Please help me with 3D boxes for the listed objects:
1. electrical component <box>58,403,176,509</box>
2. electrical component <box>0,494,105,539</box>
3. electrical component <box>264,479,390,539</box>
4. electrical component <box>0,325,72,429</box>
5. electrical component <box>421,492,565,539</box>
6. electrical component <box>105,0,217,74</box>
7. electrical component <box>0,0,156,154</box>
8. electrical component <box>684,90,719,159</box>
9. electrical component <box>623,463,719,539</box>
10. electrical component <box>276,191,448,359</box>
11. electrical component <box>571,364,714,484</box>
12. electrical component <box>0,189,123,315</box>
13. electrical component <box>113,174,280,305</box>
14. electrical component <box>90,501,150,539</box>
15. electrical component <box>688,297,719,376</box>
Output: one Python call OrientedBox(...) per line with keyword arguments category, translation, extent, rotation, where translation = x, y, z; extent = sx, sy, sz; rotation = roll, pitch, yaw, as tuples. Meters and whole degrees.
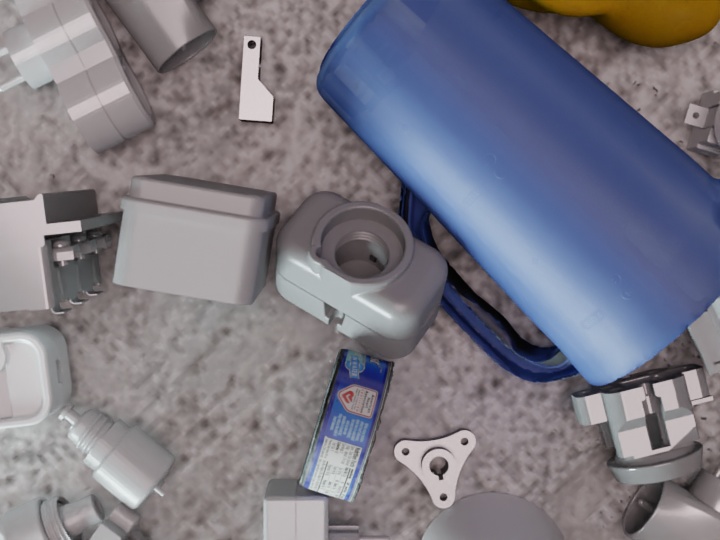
OrientedBox(category="electrical component", translation=(-0.148, 0.110, 0.650), extent=(0.078, 0.040, 0.040), rotation=(40, 91, -2))
OrientedBox(category="electrical component", translation=(-0.186, 0.157, 0.651), extent=(0.062, 0.043, 0.043), rotation=(-26, 93, -1))
OrientedBox(category="electrical component", translation=(-0.019, 0.173, 0.653), extent=(0.076, 0.047, 0.083), rotation=(0, 93, -1))
OrientedBox(category="electrical component", translation=(-0.224, 0.064, 0.637), extent=(0.095, 0.059, 0.053), rotation=(-7, 93, -1))
OrientedBox(category="electrical component", translation=(0.086, 0.195, 0.659), extent=(0.099, 0.064, 0.099), rotation=(-2, 106, -5))
OrientedBox(category="electrical component", translation=(-0.110, -0.170, 0.635), extent=(0.079, 0.044, 0.077), rotation=(-36, 93, 1))
OrientedBox(category="electrical component", translation=(-0.184, -0.131, 0.632), extent=(0.074, 0.052, 0.138), rotation=(-26, 92, 0))
OrientedBox(category="electrical component", translation=(0.229, -0.085, 0.641), extent=(0.066, 0.055, 0.048), rotation=(16, 92, -2))
OrientedBox(category="electrical component", translation=(0.215, 0.148, 0.658), extent=(0.077, 0.043, 0.079), rotation=(32, 92, -2))
OrientedBox(category="electrical component", translation=(0.000, 0.000, 0.621), extent=(0.095, 0.059, 0.053), rotation=(30, 60, 14))
OrientedBox(category="electrical component", translation=(0.173, 0.094, 0.648), extent=(0.078, 0.058, 0.057), rotation=(-14, 90, 0))
OrientedBox(category="electrical component", translation=(-0.180, -0.011, 0.603), extent=(0.079, 0.121, 0.063), rotation=(-6, 96, -1))
OrientedBox(category="electrical component", translation=(-0.089, -0.020, 0.609), extent=(0.078, 0.113, 0.057), rotation=(9, 95, -1))
OrientedBox(category="electrical component", translation=(-0.141, 0.184, 0.652), extent=(0.055, 0.048, 0.066), rotation=(35, 92, 5))
OrientedBox(category="electrical component", translation=(0.235, 0.030, 0.641), extent=(0.081, 0.064, 0.042), rotation=(-21, 78, 0))
